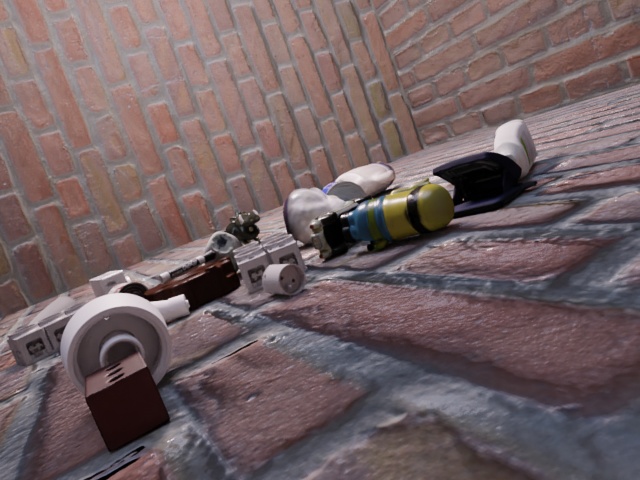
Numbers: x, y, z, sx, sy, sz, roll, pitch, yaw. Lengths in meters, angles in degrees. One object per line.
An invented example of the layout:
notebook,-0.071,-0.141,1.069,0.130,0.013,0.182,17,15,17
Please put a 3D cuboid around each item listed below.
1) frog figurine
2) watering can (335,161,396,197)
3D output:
frog figurine,0.003,-0.057,1.133,0.159,0.120,0.141,-10,41,10
watering can,0.153,-0.181,1.601,0.227,0.103,0.345,-25,9,-40
